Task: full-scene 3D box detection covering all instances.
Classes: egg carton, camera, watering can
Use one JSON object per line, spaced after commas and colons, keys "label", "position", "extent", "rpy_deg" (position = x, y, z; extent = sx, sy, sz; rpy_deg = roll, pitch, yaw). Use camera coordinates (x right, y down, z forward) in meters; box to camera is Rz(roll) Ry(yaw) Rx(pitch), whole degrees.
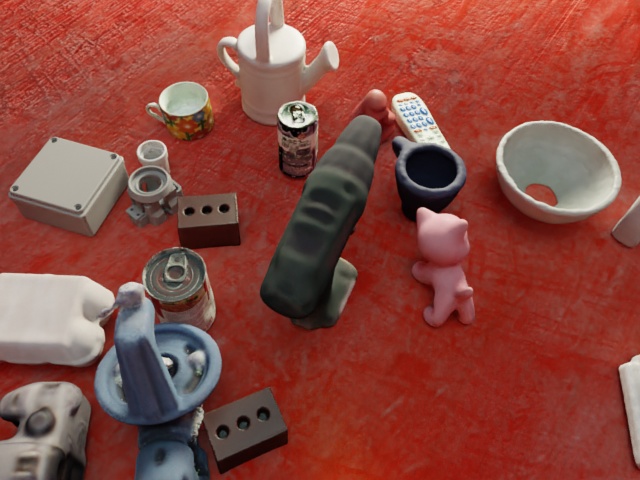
{"label": "egg carton", "position": [-0.313, 0.092, 0.647], "extent": [0.150, 0.069, 0.107], "rpy_deg": [2, 56, -2]}
{"label": "camera", "position": [-0.306, 0.212, 0.549], "extent": [0.137, 0.101, 0.143], "rpy_deg": [-2, 56, -4]}
{"label": "watering can", "position": [-0.062, -0.270, 0.827], "extent": [0.173, 0.194, 0.101], "rpy_deg": [-6, 57, -6]}

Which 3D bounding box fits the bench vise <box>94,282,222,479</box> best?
{"label": "bench vise", "position": [-0.140, 0.146, 0.530], "extent": [0.122, 0.220, 0.207], "rpy_deg": [-22, 60, -17]}

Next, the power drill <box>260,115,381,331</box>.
{"label": "power drill", "position": [0.006, 0.002, 0.640], "extent": [0.075, 0.208, 0.230], "rpy_deg": [20, 57, 10]}

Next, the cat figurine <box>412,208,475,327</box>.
{"label": "cat figurine", "position": [0.153, 0.025, 0.688], "extent": [0.067, 0.118, 0.127], "rpy_deg": [-9, 57, -8]}

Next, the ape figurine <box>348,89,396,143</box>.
{"label": "ape figurine", "position": [0.075, -0.178, 0.835], "extent": [0.078, 0.092, 0.076], "rpy_deg": [-10, 57, -9]}

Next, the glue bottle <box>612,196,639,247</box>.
{"label": "glue bottle", "position": [0.438, -0.064, 0.729], "extent": [0.037, 0.173, 0.078], "rpy_deg": [38, 63, 21]}

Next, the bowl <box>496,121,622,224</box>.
{"label": "bowl", "position": [0.318, -0.081, 0.793], "extent": [0.167, 0.075, 0.167], "rpy_deg": [1, 56, -2]}

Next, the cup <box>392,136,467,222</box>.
{"label": "cup", "position": [0.131, -0.076, 0.768], "extent": [0.092, 0.095, 0.117], "rpy_deg": [-30, 63, -21]}

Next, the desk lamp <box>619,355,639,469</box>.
{"label": "desk lamp", "position": [0.407, 0.116, 0.582], "extent": [0.118, 0.213, 0.203], "rpy_deg": [7, 56, 2]}
